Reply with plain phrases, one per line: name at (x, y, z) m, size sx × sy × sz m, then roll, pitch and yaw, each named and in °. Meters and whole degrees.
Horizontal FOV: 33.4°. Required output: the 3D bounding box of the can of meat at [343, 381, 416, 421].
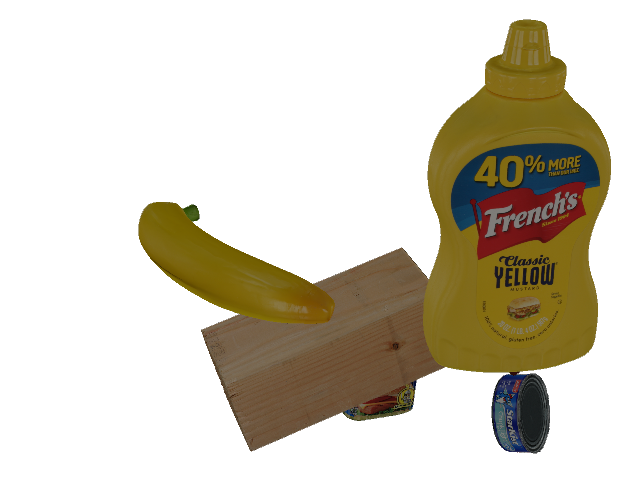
can of meat at (0.074, 0.177, 1.362) m, size 0.102 × 0.084 × 0.057 m, roll -5°, pitch 25°, yaw -21°

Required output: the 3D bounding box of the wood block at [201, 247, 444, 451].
wood block at (0.007, 0.099, 0.987) m, size 0.206 × 0.091 × 0.090 m, roll -22°, pitch 33°, yaw -9°

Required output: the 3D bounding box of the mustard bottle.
mustard bottle at (0.106, -0.023, 0.575) m, size 0.096 × 0.192 × 0.058 m, roll -3°, pitch 26°, yaw -3°

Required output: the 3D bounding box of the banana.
banana at (-0.069, 0.009, 0.685) m, size 0.069 × 0.037 × 0.198 m, roll -14°, pitch 28°, yaw -29°

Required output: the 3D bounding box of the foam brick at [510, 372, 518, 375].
foam brick at (0.141, 0.052, 0.811) m, size 0.051 × 0.078 × 0.053 m, roll -38°, pitch 20°, yaw 19°

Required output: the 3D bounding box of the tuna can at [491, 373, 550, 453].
tuna can at (0.218, 0.187, 1.159) m, size 0.034 × 0.086 × 0.086 m, roll -5°, pitch -3°, yaw 33°
